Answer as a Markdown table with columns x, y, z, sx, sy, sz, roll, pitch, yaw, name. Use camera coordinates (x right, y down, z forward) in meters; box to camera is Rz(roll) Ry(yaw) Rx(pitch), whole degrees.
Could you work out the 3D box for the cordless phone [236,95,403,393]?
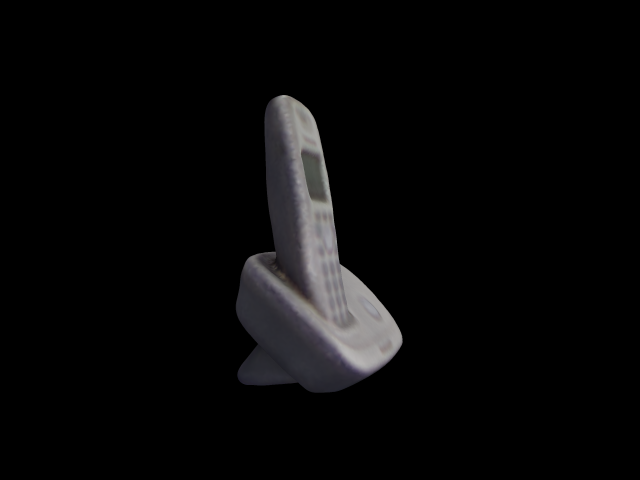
| x | y | z | sx | sy | sz | roll | pitch | yaw | name |
| --- | --- | --- | --- | --- | --- | --- | --- | --- | --- |
| 0.004 | 0.001 | 0.400 | 0.094 | 0.185 | 0.148 | 0 | 0 | 18 | cordless phone |
